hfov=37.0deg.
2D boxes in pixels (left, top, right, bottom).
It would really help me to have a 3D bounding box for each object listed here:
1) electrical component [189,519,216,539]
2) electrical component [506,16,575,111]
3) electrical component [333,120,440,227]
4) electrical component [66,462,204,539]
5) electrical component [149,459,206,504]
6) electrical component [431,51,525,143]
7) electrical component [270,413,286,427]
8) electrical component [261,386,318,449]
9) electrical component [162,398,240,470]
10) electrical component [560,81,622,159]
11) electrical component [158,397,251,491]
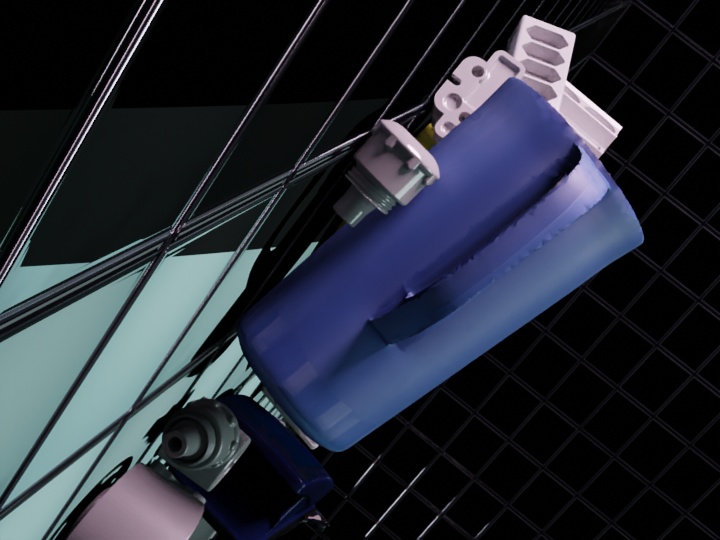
[{"bbox_3d":[-0.145,0.206,1.008,0.121,0.063,0.079,-54,175,28],"label":"electrical component"},{"bbox_3d":[0.136,-0.150,0.890,0.075,0.047,0.083,120,-12,-63],"label":"electrical component"},{"bbox_3d":[0.012,-0.052,0.623,0.062,0.048,0.048,-45,176,7],"label":"electrical component"},{"bbox_3d":[-0.149,0.173,0.684,0.099,0.064,0.099,-51,176,-5],"label":"electrical component"},{"bbox_3d":[-0.158,0.189,0.813,0.055,0.050,0.089,-50,176,-28],"label":"electrical component"},{"bbox_3d":[0.083,-0.112,0.771,0.078,0.058,0.057,-51,173,-11],"label":"electrical component"},{"bbox_3d":[-0.119,0.186,1.097,0.099,0.064,0.099,-51,175,-6],"label":"electrical component"},{"bbox_3d":[-0.048,0.133,1.181,0.048,0.099,0.100,-40,-178,30],"label":"electrical component"},{"bbox_3d":[-0.111,0.111,0.712,0.048,0.048,0.062,-52,169,7],"label":"electrical component"},{"bbox_3d":[0.165,-0.139,0.965,0.063,0.121,0.079,-51,177,26],"label":"electrical component"},{"bbox_3d":[-0.114,0.131,0.799,0.055,0.047,0.055,-51,176,-5],"label":"electrical component"}]
